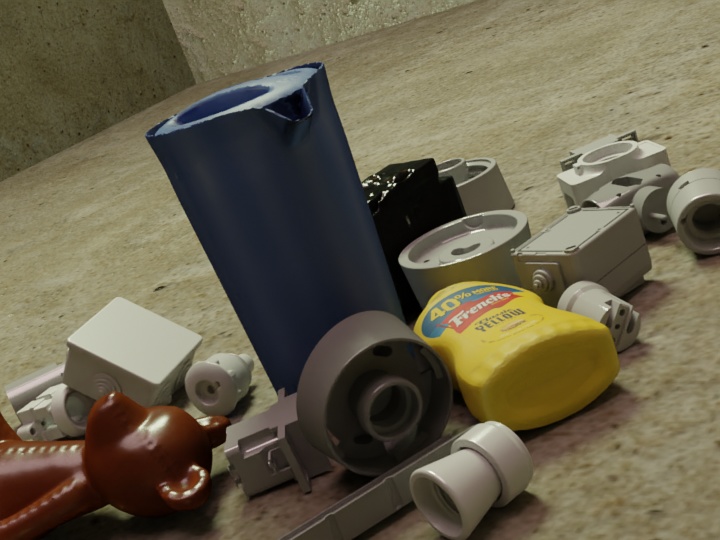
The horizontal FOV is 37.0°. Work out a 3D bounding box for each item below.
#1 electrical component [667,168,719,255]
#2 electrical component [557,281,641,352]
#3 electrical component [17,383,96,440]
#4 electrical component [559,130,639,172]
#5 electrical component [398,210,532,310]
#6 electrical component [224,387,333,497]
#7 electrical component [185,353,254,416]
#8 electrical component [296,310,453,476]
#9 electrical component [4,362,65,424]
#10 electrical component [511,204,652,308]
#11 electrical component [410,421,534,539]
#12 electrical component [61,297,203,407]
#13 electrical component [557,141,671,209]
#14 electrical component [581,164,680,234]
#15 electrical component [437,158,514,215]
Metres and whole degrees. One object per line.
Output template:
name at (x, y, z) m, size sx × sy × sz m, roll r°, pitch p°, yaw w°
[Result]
electrical component at (0.263, -0.043, 0.814) m, size 0.055 × 0.055 × 0.047 m, roll -16°, pitch 22°, yaw 16°
electrical component at (0.162, 0.032, 0.729) m, size 0.040 × 0.040 × 0.046 m, roll -26°, pitch 23°, yaw -14°
electrical component at (-0.257, 0.123, 0.933) m, size 0.055 × 0.048 × 0.066 m, roll -18°, pitch 16°, yaw 36°
electrical component at (0.239, -0.098, 1.030) m, size 0.081 × 0.042 × 0.064 m, roll -24°, pitch 21°, yaw -7°
electrical component at (0.092, 0.001, 0.866) m, size 0.108 × 0.060 × 0.108 m, roll -19°, pitch 17°, yaw 6°
electrical component at (-0.056, 0.118, 0.720) m, size 0.064 × 0.042 × 0.081 m, roll -24°, pitch 16°, yaw 3°
electrical component at (-0.108, 0.087, 0.871) m, size 0.048 × 0.048 × 0.062 m, roll -12°, pitch 13°, yaw 28°
electrical component at (0.008, 0.078, 0.677) m, size 0.099 × 0.099 × 0.064 m, roll -27°, pitch 24°, yaw -18°
electrical component at (-0.285, 0.110, 1.005) m, size 0.081 × 0.043 × 0.043 m, roll -26°, pitch 18°, yaw -15°
electrical component at (0.161, -0.001, 0.793) m, size 0.096 × 0.061 × 0.062 m, roll -33°, pitch 21°, yaw -34°
electrical component at (0.062, 0.114, 0.588) m, size 0.055 × 0.045 × 0.045 m, roll -31°, pitch 20°, yaw -31°
electrical component at (-0.197, 0.078, 0.927) m, size 0.100 × 0.048 × 0.099 m, roll 25°, pitch 29°, yaw 7°
electrical component at (0.228, -0.079, 0.958) m, size 0.089 × 0.055 × 0.050 m, roll -21°, pitch 17°, yaw -1°
electrical component at (0.236, -0.051, 0.886) m, size 0.077 × 0.043 × 0.079 m, roll -25°, pitch 18°, yaw -14°
electrical component at (0.098, -0.080, 1.104) m, size 0.108 × 0.060 × 0.108 m, roll -19°, pitch 17°, yaw 6°
